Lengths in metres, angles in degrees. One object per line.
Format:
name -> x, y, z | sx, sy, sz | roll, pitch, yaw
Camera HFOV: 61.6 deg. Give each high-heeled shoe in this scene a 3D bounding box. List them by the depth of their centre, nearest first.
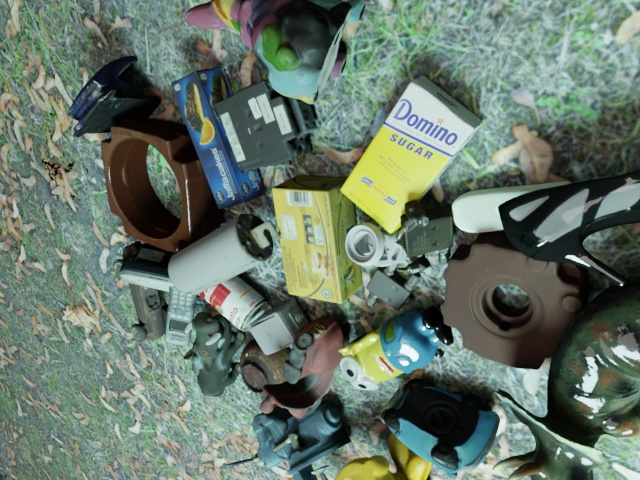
high-heeled shoe -> 0.298, -0.069, 0.523 | 0.145, 0.086, 0.248 | 44, 104, 28

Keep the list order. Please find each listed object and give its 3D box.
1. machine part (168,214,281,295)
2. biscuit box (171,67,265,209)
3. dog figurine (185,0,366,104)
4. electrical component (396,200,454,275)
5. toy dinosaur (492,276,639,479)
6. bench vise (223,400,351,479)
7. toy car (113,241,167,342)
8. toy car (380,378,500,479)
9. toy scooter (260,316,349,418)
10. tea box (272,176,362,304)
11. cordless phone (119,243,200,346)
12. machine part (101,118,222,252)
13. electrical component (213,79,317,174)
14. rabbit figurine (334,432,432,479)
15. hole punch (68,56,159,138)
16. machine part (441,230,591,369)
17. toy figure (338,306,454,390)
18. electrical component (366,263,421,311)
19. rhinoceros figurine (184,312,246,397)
machine part -> -0.155, 0.024, 0.825 | 0.243, 0.079, 0.079 | -26, 95, 36
biscuit box -> -0.151, -0.151, 0.811 | 0.063, 0.059, 0.202 | -10, 105, 37
dog figurine -> -0.071, -0.259, 0.638 | 0.219, 0.191, 0.108 | 22, 130, 7
electrical component -> 0.130, -0.001, 0.669 | 0.078, 0.045, 0.102 | -6, 127, -2
toy dinosaur -> 0.311, 0.122, 0.546 | 0.192, 0.131, 0.404 | 13, 114, -5
bench vise -> -0.023, 0.394, 0.926 | 0.223, 0.128, 0.241 | -37, 69, 21
toy car -> -0.335, 0.101, 1.039 | 0.053, 0.089, 0.201 | 9, 115, 33
toy car -> 0.171, 0.274, 0.763 | 0.162, 0.109, 0.102 | 12, 135, 40
toy scooter -> -0.029, 0.204, 0.824 | 0.075, 0.135, 0.183 | 31, 111, 34
tea box -> -0.002, -0.002, 0.772 | 0.098, 0.068, 0.169 | 9, 117, 32
cordless phone -> -0.288, 0.109, 0.976 | 0.147, 0.089, 0.184 | 12, 119, -6
machine part -> -0.263, -0.094, 0.900 | 0.202, 0.087, 0.200 | 18, 120, 29
electrical component -> -0.071, -0.162, 0.753 | 0.134, 0.058, 0.114 | -8, 108, 37
rabbit figurine -> 0.108, 0.384, 0.837 | 0.122, 0.173, 0.162 | 19, 85, 54
hole punch -> -0.346, -0.236, 0.877 | 0.142, 0.116, 0.092 | -25, 88, 39
machine part -> 0.232, 0.073, 0.654 | 0.180, 0.056, 0.179 | 16, 120, 29
toy figure -> 0.107, 0.154, 0.764 | 0.180, 0.089, 0.082 | -38, 75, 31
electrical component -> 0.102, 0.069, 0.763 | 0.063, 0.021, 0.094 | 37, 127, 14
rhinoceros figurine -> -0.197, 0.203, 0.977 | 0.073, 0.112, 0.190 | 26, 132, 26
